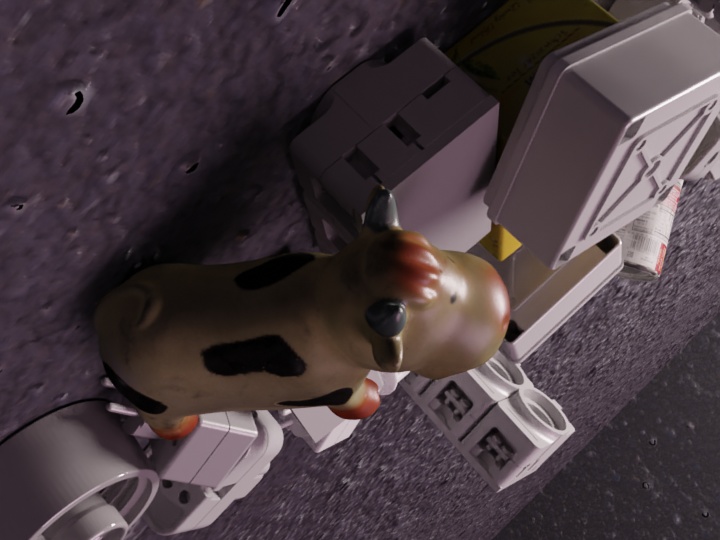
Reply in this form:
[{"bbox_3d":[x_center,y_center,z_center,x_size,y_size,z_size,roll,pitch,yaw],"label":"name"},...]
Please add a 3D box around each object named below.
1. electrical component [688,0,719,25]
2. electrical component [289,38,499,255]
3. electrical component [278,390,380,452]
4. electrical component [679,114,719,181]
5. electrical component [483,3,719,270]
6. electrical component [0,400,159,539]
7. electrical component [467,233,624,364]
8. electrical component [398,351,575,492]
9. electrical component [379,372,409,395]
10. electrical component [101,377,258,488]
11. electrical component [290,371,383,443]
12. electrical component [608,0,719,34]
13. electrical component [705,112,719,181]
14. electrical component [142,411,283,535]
[{"bbox_3d":[0.159,-0.165,0.477,0.062,0.150,0.089,-42,160,-6],"label":"electrical component"},{"bbox_3d":[0.020,-0.045,0.582,0.089,0.061,0.150,-40,160,-11],"label":"electrical component"},{"bbox_3d":[-0.034,0.099,0.793,0.077,0.047,0.065,-19,148,-47],"label":"electrical component"},{"bbox_3d":[0.224,-0.111,0.792,0.053,0.095,0.059,-52,159,20],"label":"electrical component"},{"bbox_3d":[0.130,-0.069,0.555,0.109,0.056,0.108,-28,152,-33],"label":"electrical component"},{"bbox_3d":[-0.161,0.131,0.591,0.108,0.060,0.108,-37,159,-17],"label":"electrical component"},{"bbox_3d":[0.110,-0.010,0.759,0.109,0.108,0.056,-42,158,-3],"label":"electrical component"},{"bbox_3d":[0.100,0.100,0.898,0.061,0.150,0.089,-51,159,22],"label":"electrical component"},{"bbox_3d":[0.024,0.065,0.841,0.062,0.048,0.048,-36,160,-41],"label":"electrical component"},{"bbox_3d":[-0.106,0.076,0.593,0.077,0.065,0.047,19,120,-35],"label":"electrical component"},{"bbox_3d":[-0.033,0.049,0.648,0.057,0.078,0.113,-38,160,-8],"label":"electrical component"},{"bbox_3d":[0.203,-0.158,0.703,0.099,0.064,0.099,-38,160,-17],"label":"electrical component"},{"bbox_3d":[0.279,-0.124,0.876,0.064,0.099,0.099,-41,161,11],"label":"electrical component"},{"bbox_3d":[-0.100,0.125,0.708,0.095,0.053,0.059,-47,160,10],"label":"electrical component"}]
